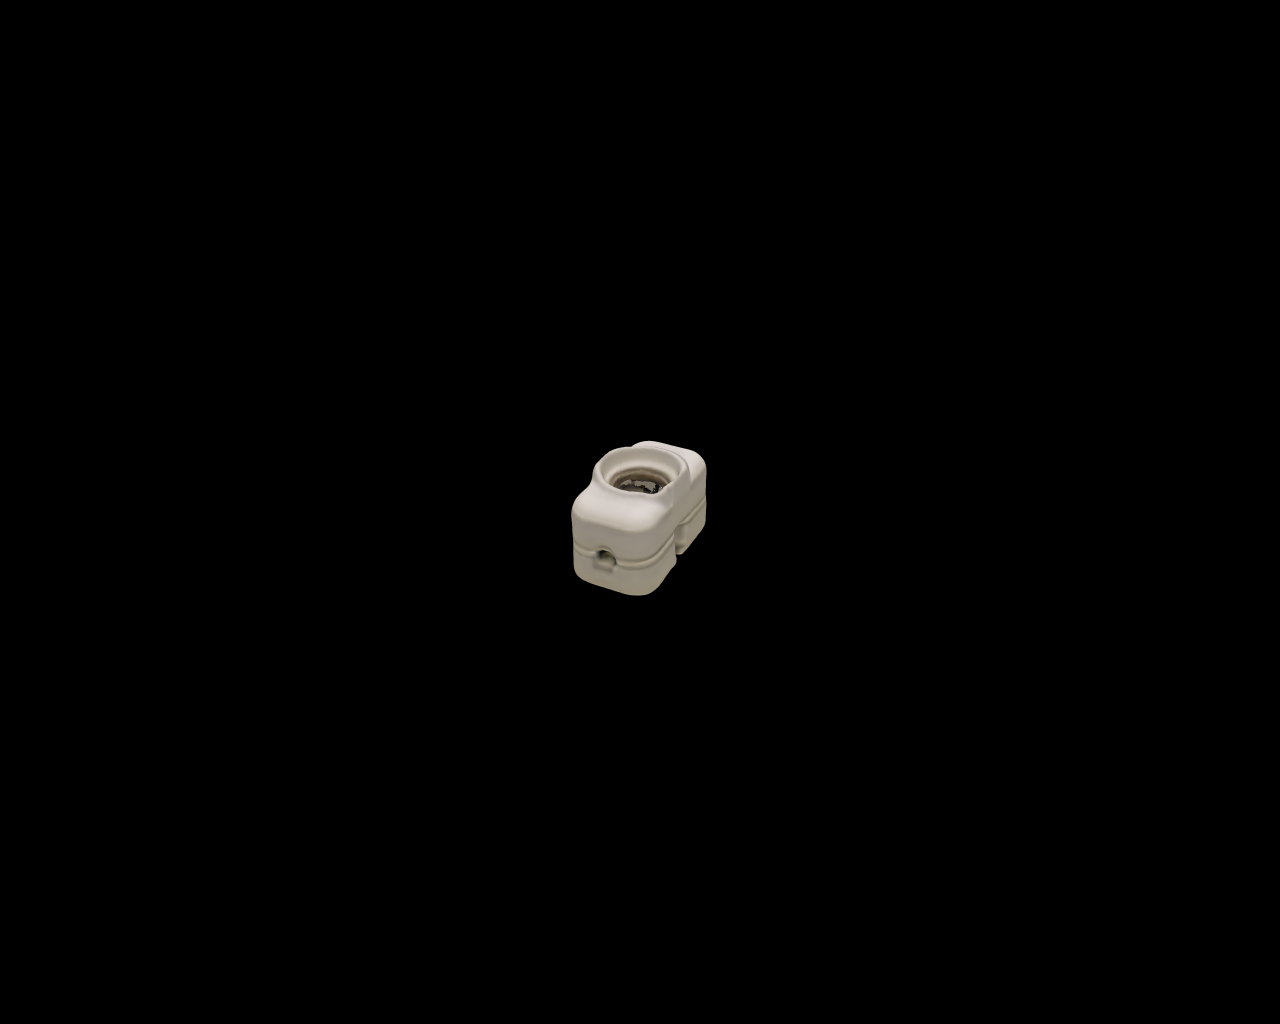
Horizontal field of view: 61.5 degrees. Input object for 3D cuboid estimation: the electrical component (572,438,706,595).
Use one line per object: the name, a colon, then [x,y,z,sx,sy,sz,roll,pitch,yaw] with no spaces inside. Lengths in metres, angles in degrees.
electrical component: [0.001,-0.003,0.650,0.054,0.059,0.095,16,37,22]
